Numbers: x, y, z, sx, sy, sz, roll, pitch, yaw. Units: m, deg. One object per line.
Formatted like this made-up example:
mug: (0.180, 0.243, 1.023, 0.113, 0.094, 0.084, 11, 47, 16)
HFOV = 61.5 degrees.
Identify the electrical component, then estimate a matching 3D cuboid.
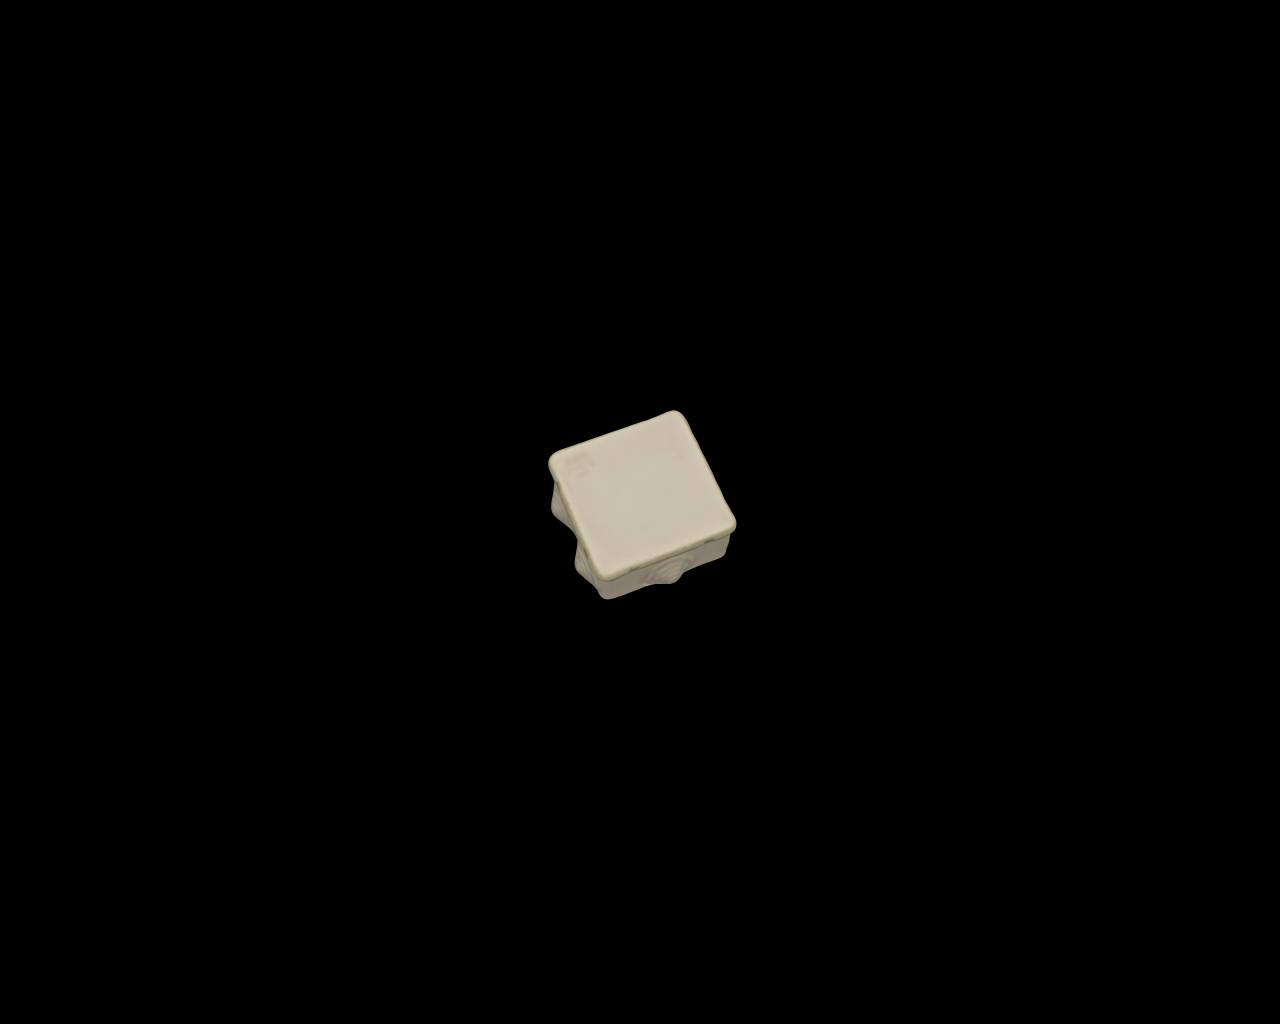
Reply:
electrical component: (0.001, -0.003, 0.650, 0.100, 0.100, 0.048, -20, -24, -9)
